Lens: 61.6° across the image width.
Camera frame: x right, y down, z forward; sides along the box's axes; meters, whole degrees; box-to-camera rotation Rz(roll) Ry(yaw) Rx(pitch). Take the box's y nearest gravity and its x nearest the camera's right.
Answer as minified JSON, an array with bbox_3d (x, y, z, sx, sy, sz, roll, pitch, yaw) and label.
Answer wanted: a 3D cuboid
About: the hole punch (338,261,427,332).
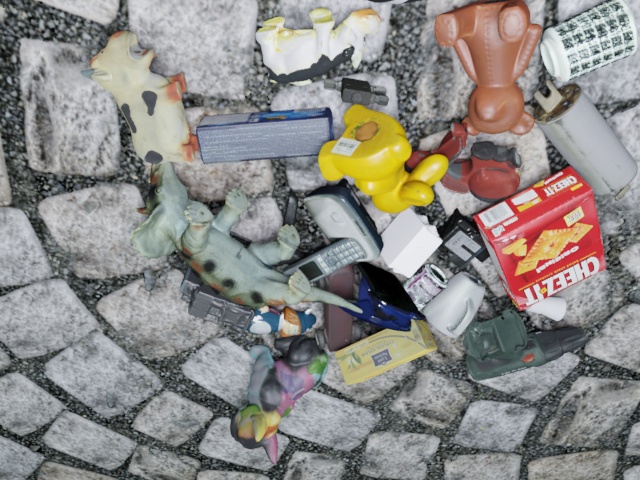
[{"bbox_3d":[0.098,0.112,0.921,0.142,0.116,0.092,28,109,-39],"label":"hole punch"}]

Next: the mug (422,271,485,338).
[{"bbox_3d":[0.248,0.115,0.967,0.081,0.109,0.107,30,105,-8],"label":"mug"}]

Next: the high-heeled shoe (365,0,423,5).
[{"bbox_3d":[0.041,-0.334,0.656,0.249,0.145,0.086,11,122,-4],"label":"high-heeled shoe"}]

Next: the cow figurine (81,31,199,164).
[{"bbox_3d":[-0.258,-0.203,0.782,0.127,0.086,0.194,-9,123,-1],"label":"cow figurine"}]

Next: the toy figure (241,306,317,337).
[{"bbox_3d":[-0.083,0.153,1.020,0.154,0.058,0.064,9,160,-7],"label":"toy figure"}]

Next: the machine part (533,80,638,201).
[{"bbox_3d":[0.403,-0.149,0.811,0.243,0.079,0.079,40,114,-21],"label":"machine part"}]

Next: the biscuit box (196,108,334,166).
[{"bbox_3d":[-0.080,-0.159,0.818,0.203,0.059,0.062,-3,121,3],"label":"biscuit box"}]

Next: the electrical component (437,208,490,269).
[{"bbox_3d":[0.254,0.008,0.929,0.119,0.048,0.075,38,115,-19],"label":"electrical component"}]

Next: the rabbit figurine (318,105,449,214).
[{"bbox_3d":[0.105,-0.104,0.797,0.163,0.122,0.173,11,149,31],"label":"rabbit figurine"}]

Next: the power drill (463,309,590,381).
[{"bbox_3d":[0.368,0.190,0.997,0.232,0.086,0.207,-26,152,23],"label":"power drill"}]

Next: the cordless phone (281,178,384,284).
[{"bbox_3d":[-0.002,-0.003,0.892,0.184,0.089,0.146,-30,118,14],"label":"cordless phone"}]

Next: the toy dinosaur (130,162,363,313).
[{"bbox_3d":[-0.138,0.035,0.861,0.404,0.131,0.192,42,137,-12],"label":"toy dinosaur"}]

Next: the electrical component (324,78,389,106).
[{"bbox_3d":[0.052,-0.214,0.780,0.094,0.063,0.021,9,122,-4],"label":"electrical component"}]

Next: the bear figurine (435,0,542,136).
[{"bbox_3d":[0.233,-0.224,0.742,0.120,0.132,0.195,11,123,29],"label":"bear figurine"}]

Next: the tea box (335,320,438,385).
[{"bbox_3d":[0.126,0.210,1.019,0.170,0.068,0.098,-30,160,19],"label":"tea box"}]

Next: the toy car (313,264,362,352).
[{"bbox_3d":[0.033,0.125,1.001,0.089,0.053,0.201,-13,125,-16],"label":"toy car"}]

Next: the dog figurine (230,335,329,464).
[{"bbox_3d":[-0.074,0.300,1.015,0.192,0.219,0.108,-16,124,11],"label":"dog figurine"}]

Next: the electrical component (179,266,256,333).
[{"bbox_3d":[-0.176,0.090,0.944,0.134,0.115,0.058,23,118,-16],"label":"electrical component"}]

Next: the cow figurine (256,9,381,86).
[{"bbox_3d":[0.003,-0.264,0.746,0.167,0.068,0.098,-5,128,8],"label":"cow figurine"}]

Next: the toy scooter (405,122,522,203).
[{"bbox_3d":[0.227,-0.121,0.811,0.184,0.075,0.135,10,150,-1],"label":"toy scooter"}]
